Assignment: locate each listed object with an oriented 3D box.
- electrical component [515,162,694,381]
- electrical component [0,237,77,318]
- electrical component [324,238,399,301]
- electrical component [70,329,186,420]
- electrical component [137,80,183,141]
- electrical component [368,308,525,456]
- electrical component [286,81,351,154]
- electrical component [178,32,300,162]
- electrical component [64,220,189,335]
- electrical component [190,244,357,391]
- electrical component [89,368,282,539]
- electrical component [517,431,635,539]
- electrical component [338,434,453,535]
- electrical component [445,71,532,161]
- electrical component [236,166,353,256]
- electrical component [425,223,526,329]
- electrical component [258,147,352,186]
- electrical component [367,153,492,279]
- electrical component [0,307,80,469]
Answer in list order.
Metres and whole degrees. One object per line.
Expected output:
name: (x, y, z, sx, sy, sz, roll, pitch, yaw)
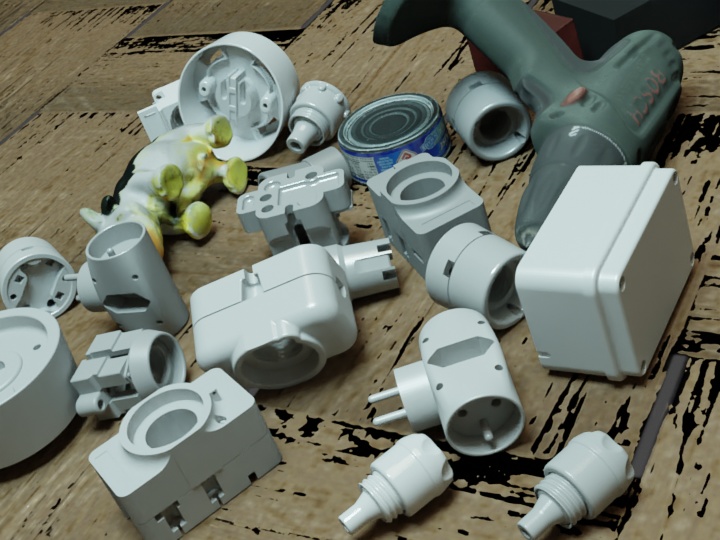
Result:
electrical component: (0.142, -0.001, 0.607, 0.057, 0.078, 0.113, 4, 41, 35)
electrical component: (-0.248, 0.005, 0.816, 0.055, 0.055, 0.047, -31, 32, -15)
electrical component: (0.000, 0.000, 0.712, 0.046, 0.040, 0.040, -12, 35, 2)
electrical component: (-0.146, 0.065, 0.692, 0.055, 0.048, 0.066, -12, 35, 24)
electrical component: (-0.161, -0.147, 0.989, 0.081, 0.042, 0.063, -25, 33, -7)
electrical component: (0.043, 0.066, 0.595, 0.079, 0.043, 0.077, -18, 35, 3)
electrical component: (-0.040, -0.123, 0.895, 0.048, 0.048, 0.062, 6, 49, 32)
electrical component: (-0.103, -0.150, 0.920, 0.099, 0.099, 0.064, 0, 34, 27)
electrical component: (-0.169, 0.010, 0.749, 0.079, 0.077, 0.043, -4, 38, 22)
electrical component: (-0.053, 0.034, 0.663, 0.095, 0.053, 0.059, -23, 53, 13)
electrical component: (-0.099, 0.102, 0.607, 0.089, 0.055, 0.050, -35, 37, -20)
electrical component: (0.101, 0.107, 0.519, 0.061, 0.035, 0.035, -37, 38, -19)
electrical component: (0.016, 0.113, 0.554, 0.061, 0.035, 0.035, -35, 37, -17)
electrical component: (0.097, -0.114, 0.804, 0.055, 0.055, 0.047, -21, 38, -1)
electrical component: (-0.040, -0.033, 0.759, 0.078, 0.057, 0.058, -14, 35, 9)
electrical component: (0.076, 0.005, 0.654, 0.055, 0.055, 0.047, -37, 42, -23)
electrical component: (-0.039, -0.067, 0.821, 0.065, 0.044, 0.044, -28, 35, -19)
electrical component: (0.047, -0.038, 0.723, 0.050, 0.055, 0.089, -27, 35, -9)
electrical component: (-0.232, 0.082, 0.697, 0.108, 0.060, 0.108, -14, 35, 10)
